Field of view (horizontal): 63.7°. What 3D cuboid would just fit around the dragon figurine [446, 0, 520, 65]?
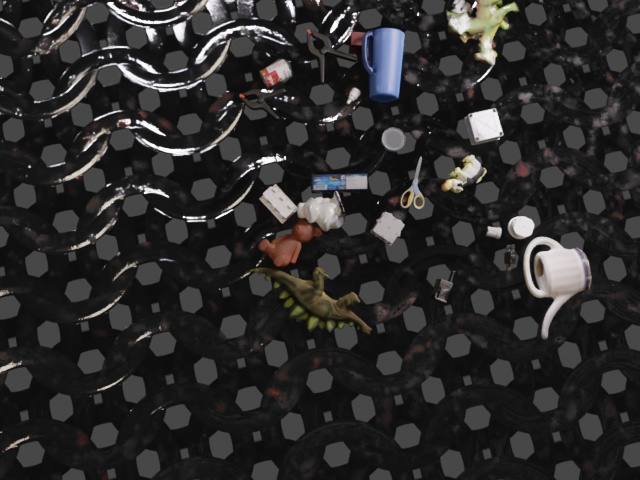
[{"bbox_3d":[0.575,-0.841,1.881,0.243,0.406,0.123,-28,14,-2],"label":"dragon figurine"}]

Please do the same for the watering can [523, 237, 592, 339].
[{"bbox_3d":[0.828,0.157,1.791,0.224,0.350,0.103,-7,-8,-2],"label":"watering can"}]

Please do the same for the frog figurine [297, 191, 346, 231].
[{"bbox_3d":[0.005,-0.091,1.800,0.159,0.140,0.120,-18,-27,3],"label":"frog figurine"}]
